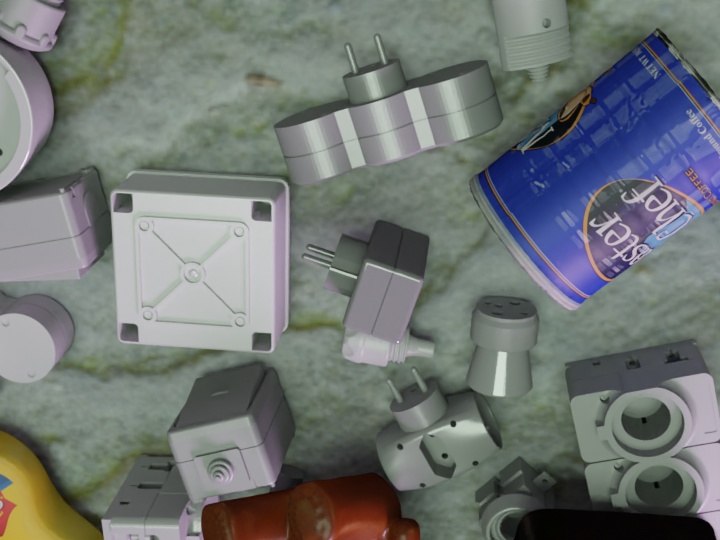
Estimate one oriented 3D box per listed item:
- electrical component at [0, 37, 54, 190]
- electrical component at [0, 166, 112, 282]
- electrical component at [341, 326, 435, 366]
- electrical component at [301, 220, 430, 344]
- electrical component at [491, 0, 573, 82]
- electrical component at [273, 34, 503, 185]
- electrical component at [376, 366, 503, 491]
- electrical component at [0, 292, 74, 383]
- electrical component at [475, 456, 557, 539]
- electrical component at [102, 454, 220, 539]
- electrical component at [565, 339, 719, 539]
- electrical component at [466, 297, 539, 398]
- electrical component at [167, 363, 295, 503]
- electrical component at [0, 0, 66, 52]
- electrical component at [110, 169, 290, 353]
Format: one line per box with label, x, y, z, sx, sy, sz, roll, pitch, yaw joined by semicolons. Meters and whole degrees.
electrical component;-0.250;-0.104;0.688;0.108;0.060;0.108;2;110;6
electrical component;-0.220;-0.025;0.712;0.096;0.061;0.061;-9;108;10
electrical component;0.020;0.049;0.726;0.061;0.035;0.035;10;110;0
electrical component;0.000;0.000;0.685;0.076;0.083;0.047;19;111;0
electrical component;0.101;-0.153;0.640;0.043;0.043;0.081;-8;108;9
electrical component;0.012;-0.107;0.661;0.138;0.052;0.073;-15;107;11
electrical component;0.046;0.103;0.738;0.077;0.043;0.079;-26;105;14
electrical component;-0.275;0.045;0.737;0.138;0.073;0.052;11;110;3
electrical component;0.108;0.168;0.747;0.048;0.055;0.066;44;108;-9
electrical component;-0.133;0.221;0.775;0.062;0.089;0.150;0;110;6
electrical component;0.197;0.134;0.722;0.089;0.061;0.150;-12;108;10
electrical component;0.095;0.051;0.713;0.045;0.045;0.055;4;110;5
electrical component;-0.088;0.110;0.727;0.062;0.096;0.061;-14;106;11
electrical component;-0.203;-0.171;0.668;0.048;0.048;0.062;31;103;-5
electrical component;-0.103;-0.006;0.708;0.109;0.056;0.108;4;110;5
